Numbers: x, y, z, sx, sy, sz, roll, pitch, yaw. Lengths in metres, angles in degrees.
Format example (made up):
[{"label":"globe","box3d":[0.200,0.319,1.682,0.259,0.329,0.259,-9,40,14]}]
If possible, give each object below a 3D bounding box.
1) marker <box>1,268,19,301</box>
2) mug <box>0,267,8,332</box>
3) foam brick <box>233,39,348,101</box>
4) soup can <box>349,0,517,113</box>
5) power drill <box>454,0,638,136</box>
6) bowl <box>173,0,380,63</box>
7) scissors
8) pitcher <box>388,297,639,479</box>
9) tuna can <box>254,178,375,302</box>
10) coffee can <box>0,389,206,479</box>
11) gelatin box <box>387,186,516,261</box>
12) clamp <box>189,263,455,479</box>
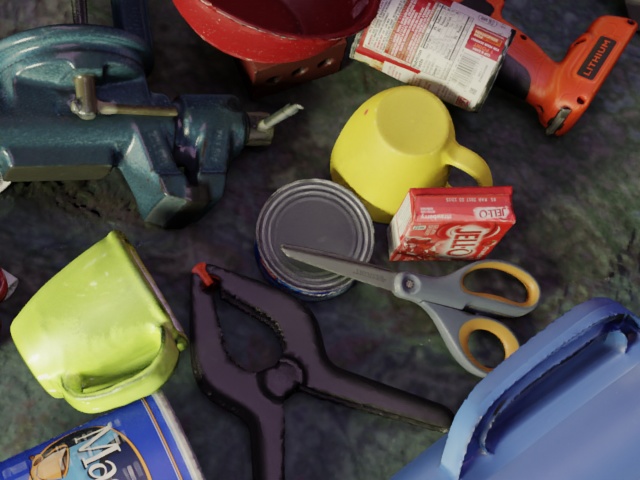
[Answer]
[{"label":"marker","box3d":[-0.266,0.002,0.748,0.121,0.020,0.020,34,71,4]},{"label":"mug","box3d":[-0.262,0.046,0.700,0.117,0.093,0.081,-39,76,-25]},{"label":"foam brick","box3d":[-0.025,-0.149,0.812,0.078,0.053,0.051,-21,76,-13]},{"label":"soup can","box3d":[0.081,-0.142,0.768,0.102,0.068,0.068,25,70,3]},{"label":"power drill","box3d":[0.150,-0.184,0.846,0.188,0.057,0.184,32,74,7]},{"label":"bowl","box3d":[-0.043,-0.171,0.724,0.162,0.055,0.162,14,45,-15]},{"label":"scissors","box3d":[0.069,0.051,0.755,0.201,0.016,0.096,1,79,-21]},{"label":"pitcher","box3d":[0.131,0.154,0.688,0.242,0.145,0.149,-32,82,-13]},{"label":"tuna can","box3d":[-0.005,0.001,0.775,0.086,0.034,0.086,2,72,-7]},{"label":"coffee can","box3d":[-0.144,0.168,0.665,0.140,0.103,0.103,-24,76,-14]},{"label":"gelatin box","box3d":[0.092,-0.010,0.761,0.073,0.089,0.030,0,72,-8]},{"label":"clamp","box3d":[-0.015,0.098,0.740,0.164,0.036,0.210,-28,76,-15]}]
